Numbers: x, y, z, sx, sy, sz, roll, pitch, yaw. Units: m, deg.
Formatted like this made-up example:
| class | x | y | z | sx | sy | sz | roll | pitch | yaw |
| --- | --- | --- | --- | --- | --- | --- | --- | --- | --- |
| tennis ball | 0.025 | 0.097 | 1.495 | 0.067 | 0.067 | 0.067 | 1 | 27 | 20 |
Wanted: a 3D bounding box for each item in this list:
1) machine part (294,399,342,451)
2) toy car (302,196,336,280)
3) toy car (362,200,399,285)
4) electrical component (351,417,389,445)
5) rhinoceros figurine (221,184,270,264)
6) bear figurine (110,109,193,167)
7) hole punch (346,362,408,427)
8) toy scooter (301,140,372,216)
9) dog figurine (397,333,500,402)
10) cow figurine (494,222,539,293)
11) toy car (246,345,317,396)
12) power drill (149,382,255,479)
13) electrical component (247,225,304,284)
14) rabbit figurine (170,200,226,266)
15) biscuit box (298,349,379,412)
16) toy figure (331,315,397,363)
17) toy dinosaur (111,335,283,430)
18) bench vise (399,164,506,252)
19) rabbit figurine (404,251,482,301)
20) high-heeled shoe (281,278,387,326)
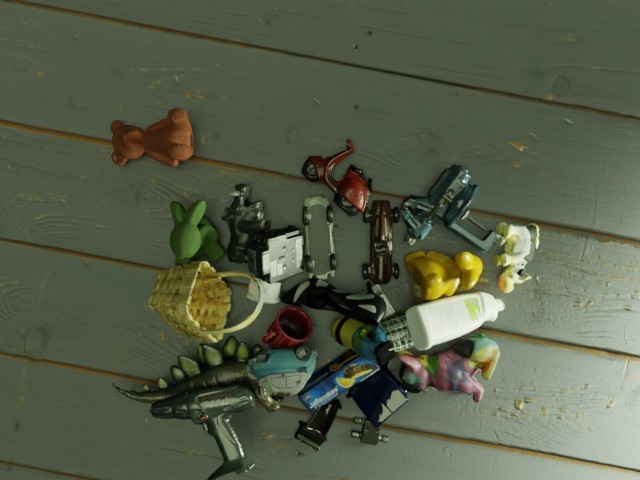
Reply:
| class | x | y | z | sx | sy | sz | roll | pitch | yaw |
| --- | --- | --- | --- | --- | --- | --- | --- | --- | --- |
| machine part | -0.001 | 0.447 | 1.323 | 0.084 | 0.039 | 0.139 | 34 | 95 | 4 |
| toy car | -0.003 | -0.004 | 1.284 | 0.074 | 0.056 | 0.201 | -4 | 95 | -5 |
| toy car | 0.145 | 0.006 | 1.281 | 0.089 | 0.053 | 0.202 | 2 | 92 | 3 |
| electrical component | 0.126 | 0.471 | 1.330 | 0.094 | 0.021 | 0.063 | 11 | 94 | 0 |
| rhinoceros figurine | -0.179 | -0.037 | 1.279 | 0.112 | 0.073 | 0.190 | 7 | 96 | 11 |
| bear figurine | -0.396 | -0.234 | 1.239 | 0.196 | 0.132 | 0.120 | 1 | 87 | -5 |
| hole punch | 0.141 | 0.371 | 1.292 | 0.142 | 0.092 | 0.116 | -44 | 88 | 6 |
| toy scooter | 0.059 | -0.154 | 1.264 | 0.184 | 0.075 | 0.135 | 43 | 92 | 3 |
| dog figurine | 0.291 | 0.287 | 1.276 | 0.219 | 0.108 | 0.191 | 21 | 95 | 2 |
| cow figurine | 0.469 | 0.042 | 1.276 | 0.098 | 0.068 | 0.167 | 1 | 95 | -6 |
| toy car | -0.082 | 0.300 | 1.217 | 0.162 | 0.109 | 0.103 | -2 | 63 | -19 |
| power drill | -0.244 | 0.428 | 1.196 | 0.232 | 0.086 | 0.207 | -17 | 75 | -6 |
| electrical component | -0.103 | 0.034 | 1.244 | 0.134 | 0.058 | 0.114 | -14 | 111 | -39 |
| rabbit figurine | -0.288 | -0.012 | 1.228 | 0.121 | 0.170 | 0.159 | -3 | 95 | 0 |
| biscuit box | 0.041 | 0.330 | 1.295 | 0.203 | 0.063 | 0.059 | -35 | 106 | 3 |
| toy figure | 0.096 | 0.224 | 1.239 | 0.089 | 0.180 | 0.082 | -6 | 110 | -28 |
| toy dinosaur | -0.251 | 0.343 | 1.290 | 0.472 | 0.105 | 0.198 | -14 | 86 | -8 |
| bench vise | 0.311 | -0.044 | 1.247 | 0.241 | 0.129 | 0.223 | 35 | 96 | 2 |
| rabbit figurine | 0.304 | 0.068 | 1.250 | 0.173 | 0.162 | 0.122 | -10 | 82 | -16 |
| high-heeled shoe | 0.028 | 0.157 | 1.235 | 0.249 | 0.145 | 0.086 | -12 | 125 | 9 |
